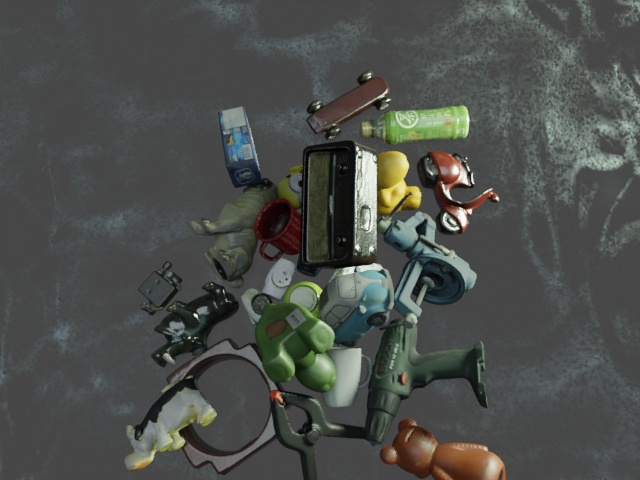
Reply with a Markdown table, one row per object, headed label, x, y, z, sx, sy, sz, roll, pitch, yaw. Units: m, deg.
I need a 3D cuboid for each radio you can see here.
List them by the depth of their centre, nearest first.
| label | x | y | z | sx | sy | sz | roll | pitch | yaw |
| --- | --- | --- | --- | --- | --- | --- | --- | --- | --- |
| radio | 0.035 | -0.061 | 0.984 | 0.131 | 0.073 | 0.229 | -3 | 85 | 42 |

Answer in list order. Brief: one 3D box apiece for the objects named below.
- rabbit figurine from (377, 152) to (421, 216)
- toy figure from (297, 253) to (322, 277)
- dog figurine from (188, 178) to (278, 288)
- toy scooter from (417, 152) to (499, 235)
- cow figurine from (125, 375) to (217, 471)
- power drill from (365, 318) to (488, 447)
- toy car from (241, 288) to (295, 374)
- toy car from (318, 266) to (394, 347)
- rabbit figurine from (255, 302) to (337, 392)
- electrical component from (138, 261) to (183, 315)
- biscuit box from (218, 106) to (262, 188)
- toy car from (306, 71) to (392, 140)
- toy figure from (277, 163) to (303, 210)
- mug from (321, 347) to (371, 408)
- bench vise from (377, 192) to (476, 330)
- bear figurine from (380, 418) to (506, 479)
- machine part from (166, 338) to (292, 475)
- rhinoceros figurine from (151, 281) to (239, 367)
| label | x | y | z | sx | sy | sz | roll | pitch | yaw |
| --- | --- | --- | --- | --- | --- | --- | --- | --- | --- |
| rabbit figurine | 0.117 | -0.122 | 1.053 | 0.162 | 0.173 | 0.122 | -9 | 76 | -4 |
| toy figure | -0.004 | -0.004 | 1.080 | 0.064 | 0.057 | 0.154 | 14 | 75 | 20 |
| dog figurine | -0.141 | -0.017 | 1.083 | 0.190 | 0.121 | 0.172 | -29 | 113 | -27 |
| toy scooter | 0.282 | -0.105 | 1.088 | 0.135 | 0.075 | 0.184 | -16 | 75 | -2 |
| cow figurine | -0.266 | 0.306 | 0.905 | 0.167 | 0.068 | 0.098 | -35 | 68 | -11 |
| power drill | 0.189 | 0.253 | 0.950 | 0.207 | 0.085 | 0.232 | -6 | 54 | 24 |
| toy car | -0.082 | 0.178 | 1.020 | 0.056 | 0.073 | 0.202 | -34 | 73 | -10 |
| toy car | 0.050 | 0.110 | 0.941 | 0.103 | 0.161 | 0.109 | 27 | 38 | -22 |
| rabbit figurine | -0.041 | 0.193 | 0.907 | 0.121 | 0.170 | 0.159 | -42 | 36 | -15 |
| electrical component | -0.320 | 0.099 | 1.074 | 0.078 | 0.045 | 0.102 | 43 | 80 | 13 |
| biscuit box | -0.167 | -0.194 | 1.108 | 0.059 | 0.062 | 0.203 | -14 | 47 | -2 |
| toy car | 0.062 | -0.290 | 1.170 | 0.202 | 0.053 | 0.089 | -34 | 84 | -11 |
| toy figure | -0.009 | -0.125 | 1.100 | 0.082 | 0.089 | 0.180 | 44 | 58 | 5 |
| mug | 0.044 | 0.252 | 0.995 | 0.109 | 0.081 | 0.107 | 8 | 79 | -31 |
| bench vise | 0.180 | 0.057 | 0.994 | 0.223 | 0.129 | 0.241 | 43 | 47 | -10 |
| bear figurine | 0.211 | 0.399 | 0.924 | 0.196 | 0.120 | 0.131 | 5 | 116 | 31 |
| machine part | -0.168 | 0.300 | 0.982 | 0.201 | 0.087 | 0.201 | -34 | 73 | -6 |
| rhinoceros figurine | -0.246 | 0.161 | 1.034 | 0.190 | 0.073 | 0.112 | -39 | 98 | -18 |
